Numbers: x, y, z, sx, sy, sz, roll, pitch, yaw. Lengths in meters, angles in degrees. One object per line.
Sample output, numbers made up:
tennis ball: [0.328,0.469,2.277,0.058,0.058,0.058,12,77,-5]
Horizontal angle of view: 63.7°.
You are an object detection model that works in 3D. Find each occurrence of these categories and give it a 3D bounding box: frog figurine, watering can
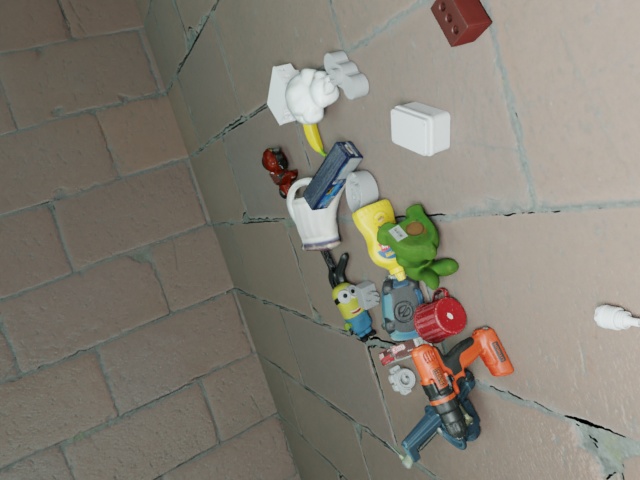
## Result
frog figurine: [-0.019,-0.357,1.282,0.160,0.123,0.136,-148,61,-72]
watering can: [0.005,-0.075,1.491,0.346,0.105,0.223,-3,103,58]
